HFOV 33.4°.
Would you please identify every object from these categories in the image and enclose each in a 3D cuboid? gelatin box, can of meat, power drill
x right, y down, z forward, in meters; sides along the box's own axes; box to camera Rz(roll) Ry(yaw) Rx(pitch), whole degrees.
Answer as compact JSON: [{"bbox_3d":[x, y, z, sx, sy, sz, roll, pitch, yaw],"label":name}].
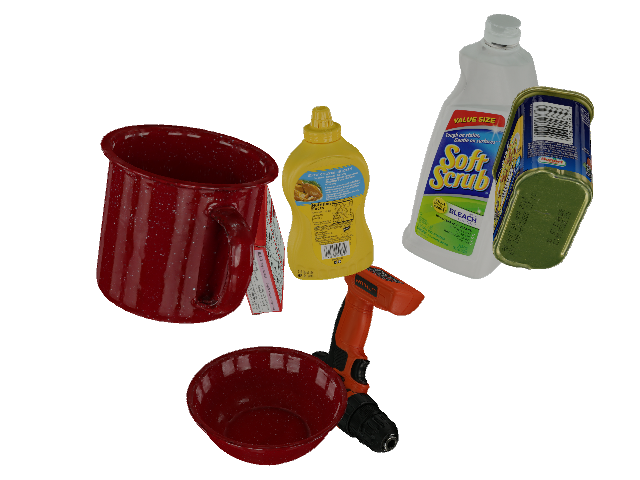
[{"bbox_3d":[-0.052,0.007,0.901,0.030,0.073,0.089,-6,-42,7],"label":"gelatin box"},{"bbox_3d":[0.154,-0.041,0.746,0.057,0.084,0.102,10,-41,1],"label":"can of meat"},{"bbox_3d":[0.052,0.133,1.249,0.057,0.188,0.185,13,13,-41],"label":"power drill"}]

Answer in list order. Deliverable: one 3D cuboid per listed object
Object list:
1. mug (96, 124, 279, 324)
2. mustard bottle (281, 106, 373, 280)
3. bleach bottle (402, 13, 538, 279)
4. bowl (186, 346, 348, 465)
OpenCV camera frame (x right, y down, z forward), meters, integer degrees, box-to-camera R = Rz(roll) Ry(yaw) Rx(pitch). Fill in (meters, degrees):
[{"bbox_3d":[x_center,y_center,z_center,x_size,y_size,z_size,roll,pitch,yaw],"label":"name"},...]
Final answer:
[{"bbox_3d":[-0.068,-0.004,0.560,0.093,0.081,0.117,-5,27,-36],"label":"mug"},{"bbox_3d":[0.006,-0.054,1.176,0.096,0.192,0.058,-9,25,-11],"label":"mustard bottle"},{"bbox_3d":[0.141,-0.089,0.984,0.103,0.251,0.068,26,41,26],"label":"bleach bottle"},{"bbox_3d":[-0.053,0.176,1.081,0.162,0.055,0.162,1,31,-1],"label":"bowl"}]
